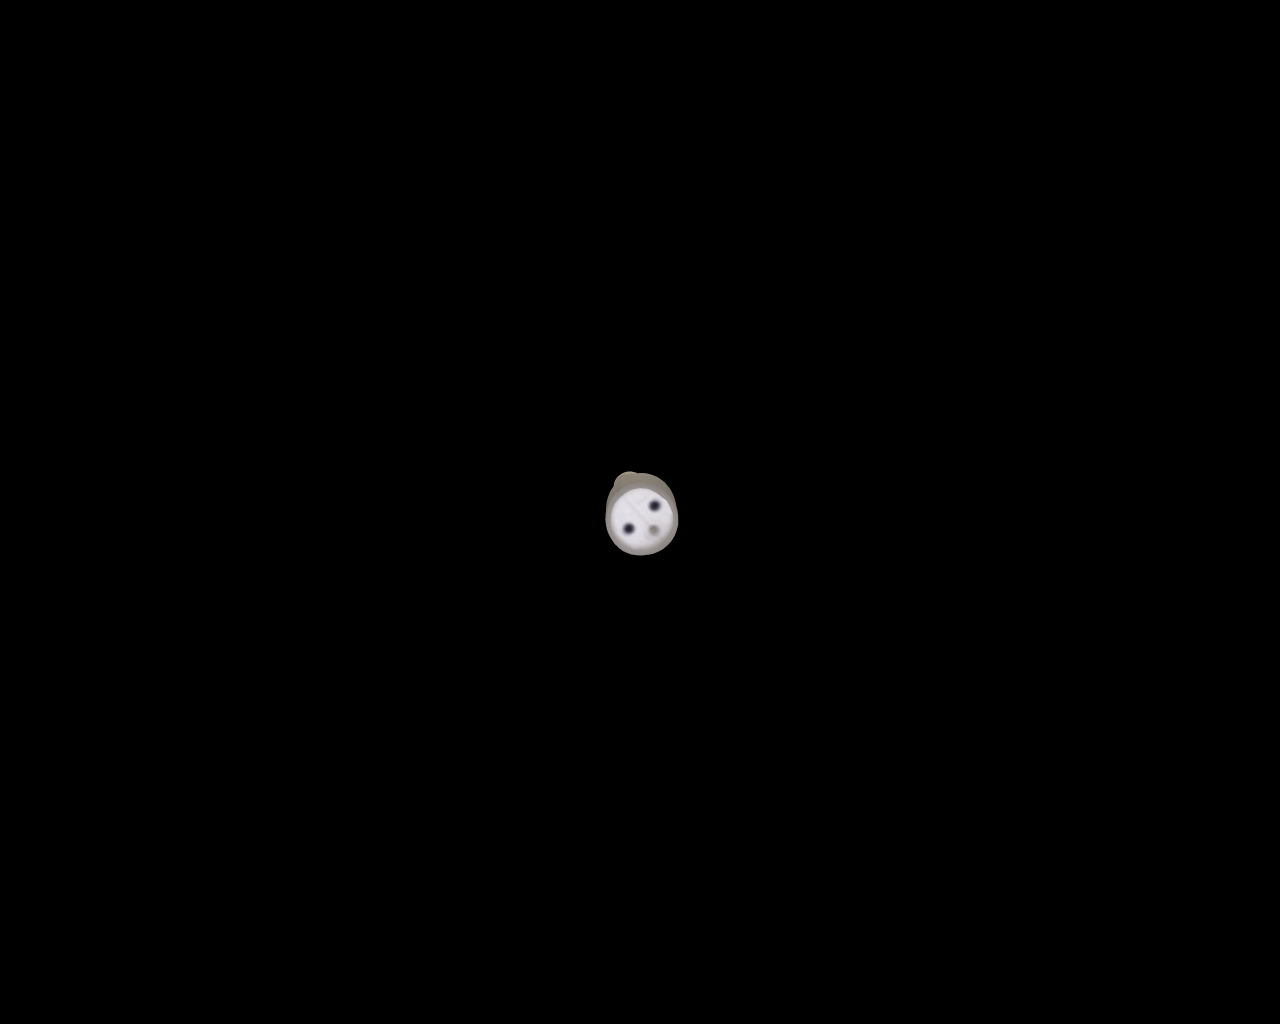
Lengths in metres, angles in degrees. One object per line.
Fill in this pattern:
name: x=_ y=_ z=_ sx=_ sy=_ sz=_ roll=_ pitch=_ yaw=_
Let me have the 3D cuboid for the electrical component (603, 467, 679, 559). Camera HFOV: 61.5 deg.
electrical component: x=0.001 y=-0.003 z=0.650 sx=0.043 sy=0.043 sz=0.081 roll=0 pitch=12 yaw=0
